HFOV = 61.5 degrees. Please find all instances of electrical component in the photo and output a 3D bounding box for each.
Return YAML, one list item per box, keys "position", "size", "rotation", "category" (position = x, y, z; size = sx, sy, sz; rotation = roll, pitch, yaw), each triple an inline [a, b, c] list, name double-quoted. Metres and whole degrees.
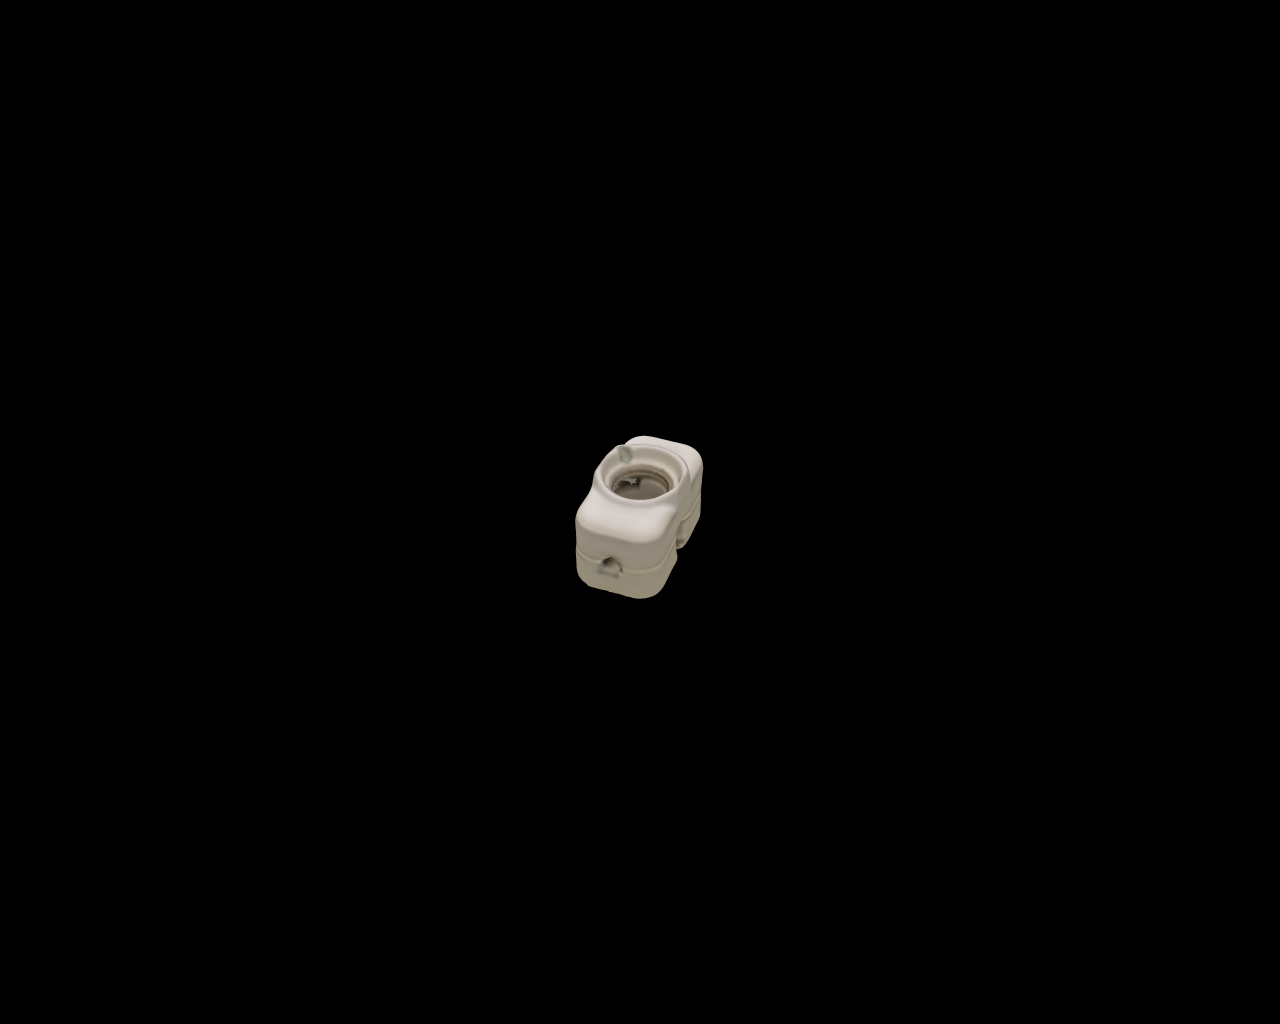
- position: [0.001, -0.003, 0.650]
  size: [0.054, 0.059, 0.095]
  rotation: [14, 42, 16]
  category: "electrical component"
